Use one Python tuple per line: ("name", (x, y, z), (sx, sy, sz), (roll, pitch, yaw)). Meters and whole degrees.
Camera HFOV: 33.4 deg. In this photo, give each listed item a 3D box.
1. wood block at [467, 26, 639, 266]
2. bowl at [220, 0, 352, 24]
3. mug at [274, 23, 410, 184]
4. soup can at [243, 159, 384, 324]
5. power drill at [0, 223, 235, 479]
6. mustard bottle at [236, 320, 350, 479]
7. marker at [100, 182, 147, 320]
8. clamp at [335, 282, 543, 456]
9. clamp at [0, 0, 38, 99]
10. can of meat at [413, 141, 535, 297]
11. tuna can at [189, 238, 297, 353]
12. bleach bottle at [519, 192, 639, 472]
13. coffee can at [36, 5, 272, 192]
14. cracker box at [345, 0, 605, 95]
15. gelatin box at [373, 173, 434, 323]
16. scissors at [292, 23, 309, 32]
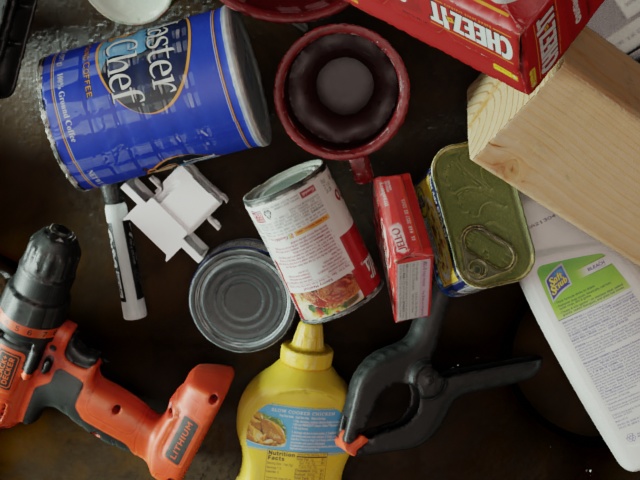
("wood block", (0.209, -0.057, 0.727), (0.206, 0.090, 0.091), (30, 126, -18))
("bowl", (-0.024, -0.231, 0.743), (0.162, 0.055, 0.162), (-1, 98, -7))
("mug", (0.020, -0.097, 0.766), (0.093, 0.081, 0.117), (-16, 101, 6))
("soup can", (-0.005, 0.001, 0.778), (0.068, 0.068, 0.102), (-24, 104, 8))
("power drill", (-0.165, 0.096, 0.823), (0.187, 0.057, 0.185), (26, 116, -1))
("mustard bottle", (-0.019, 0.155, 0.837), (0.096, 0.058, 0.192), (6, 103, -7))
("marker", (-0.154, 0.003, 0.830), (0.020, 0.020, 0.121), (-7, 102, 5))
("clamp", (0.088, 0.108, 0.814), (0.120, 0.039, 0.171), (41, 84, -4))
("clamp", (-0.180, -0.218, 0.720), (0.165, 0.036, 0.210), (-20, 71, 32))
("can of meat", (0.106, -0.012, 0.766), (0.057, 0.084, 0.102), (-13, 82, -10))
("tuna can", (-0.058, 0.043, 0.827), (0.086, 0.033, 0.086), (1, 103, 3))
("bleach bottle", (0.212, 0.043, 0.799), (0.102, 0.068, 0.251), (-28, 98, 8))
("coffee can", (-0.115, -0.100, 0.762), (0.140, 0.103, 0.103), (-14, 102, 6))
("cracker box", (0.123, -0.218, 0.664), (0.164, 0.072, 0.213), (34, 77, 28))
("gelatin box", (0.059, 0.006, 0.771), (0.030, 0.089, 0.073), (-11, 57, -2))
("scissors", (-0.082, -0.237, 0.773), (0.201, 0.016, 0.096), (24, 103, -3))
